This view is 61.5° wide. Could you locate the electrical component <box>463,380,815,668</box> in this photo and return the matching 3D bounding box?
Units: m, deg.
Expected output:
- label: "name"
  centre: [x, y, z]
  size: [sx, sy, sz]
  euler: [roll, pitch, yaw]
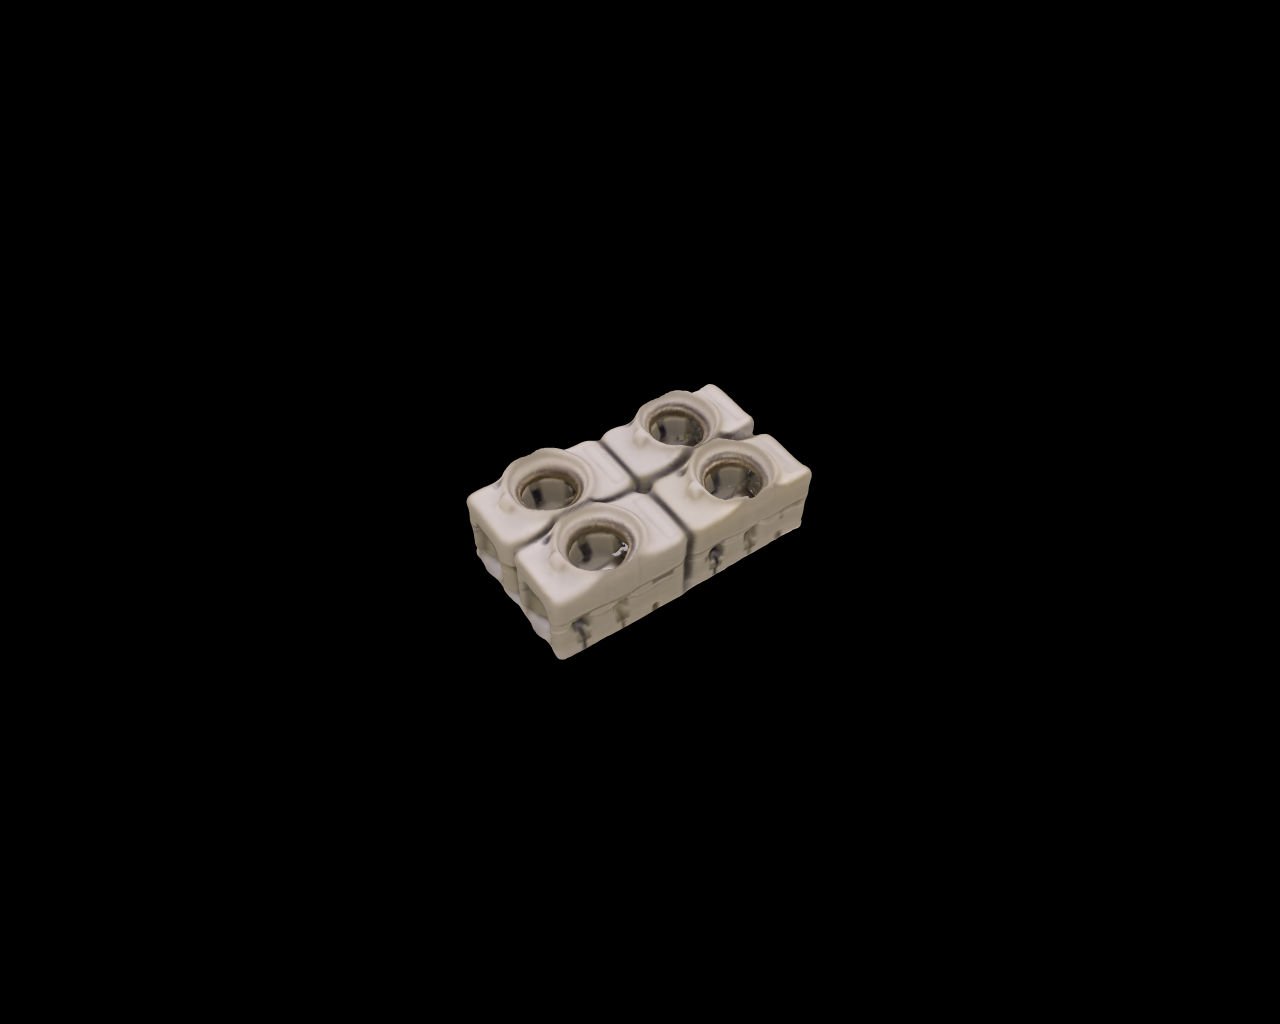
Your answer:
- label: "electrical component"
  centre: [0.001, -0.003, 0.650]
  size: [0.186, 0.060, 0.105]
  euler: [-27, 53, -22]
